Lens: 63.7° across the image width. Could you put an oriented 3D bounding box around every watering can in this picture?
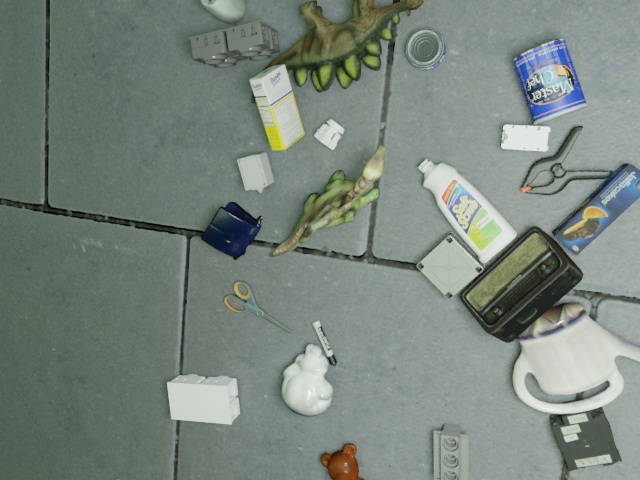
[{"bbox_3d":[0.555,0.230,1.062,0.344,0.105,0.225,-27,88,21],"label":"watering can"}]

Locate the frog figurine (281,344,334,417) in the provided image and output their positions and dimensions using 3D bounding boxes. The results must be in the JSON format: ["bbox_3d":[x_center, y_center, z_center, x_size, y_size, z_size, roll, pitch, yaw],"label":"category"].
[{"bbox_3d":[-0.025,0.347,1.272,0.139,0.124,0.156,30,119,32],"label":"frog figurine"}]

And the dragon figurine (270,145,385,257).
[{"bbox_3d":[0.003,-0.058,1.149,0.406,0.245,0.122,-43,89,17],"label":"dragon figurine"}]
